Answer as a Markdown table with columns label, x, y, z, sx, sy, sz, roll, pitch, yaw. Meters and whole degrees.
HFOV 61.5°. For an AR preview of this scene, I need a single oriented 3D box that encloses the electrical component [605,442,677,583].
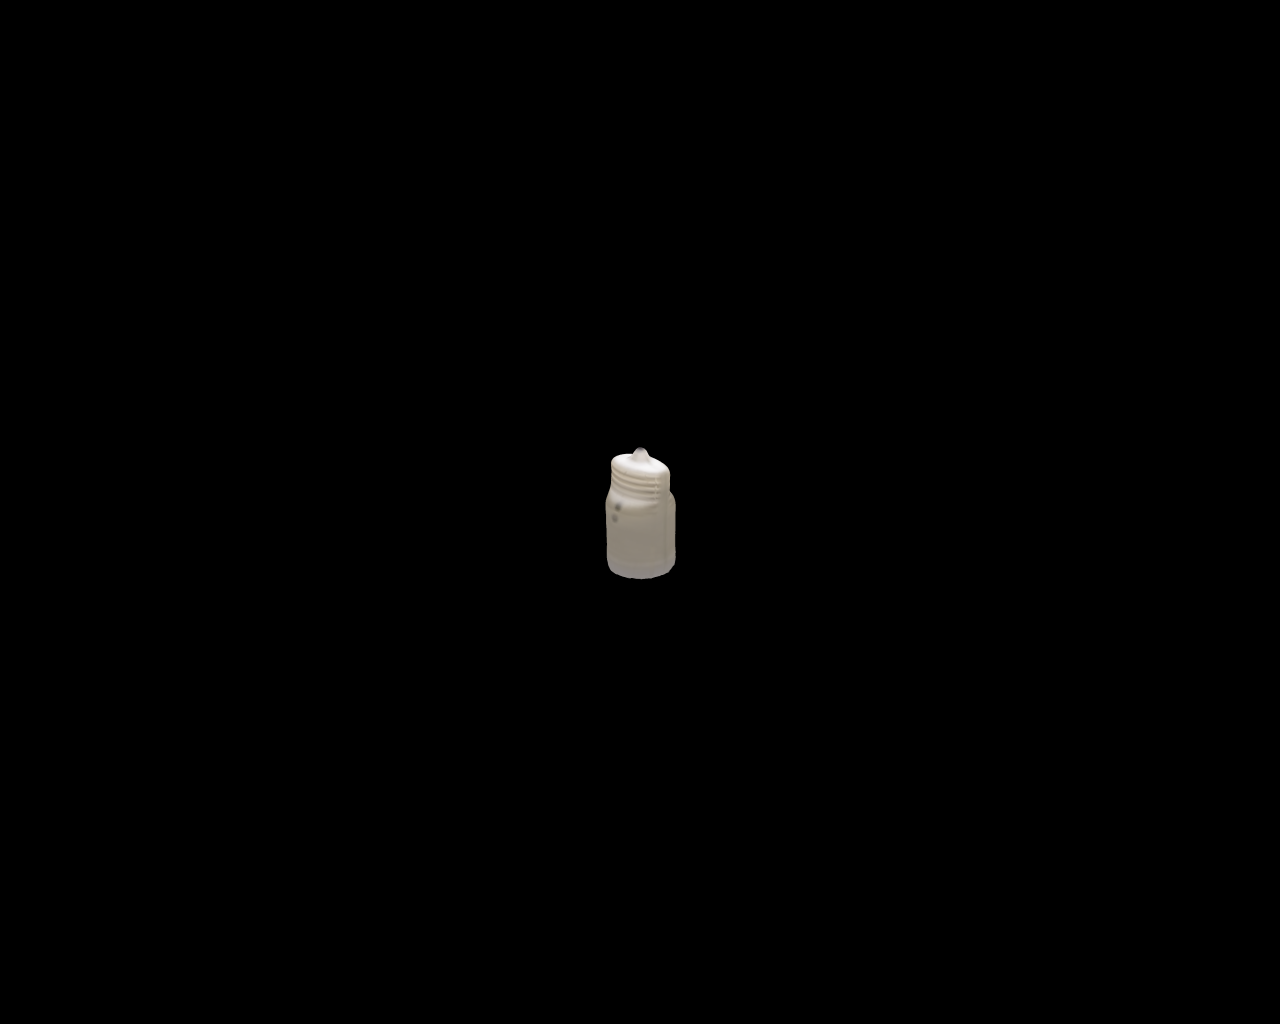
| label | x | y | z | sx | sy | sz | roll | pitch | yaw |
| --- | --- | --- | --- | --- | --- | --- | --- | --- | --- |
| electrical component | 0.001 | -0.003 | 0.650 | 0.043 | 0.080 | 0.043 | 0 | 24 | 0 |
